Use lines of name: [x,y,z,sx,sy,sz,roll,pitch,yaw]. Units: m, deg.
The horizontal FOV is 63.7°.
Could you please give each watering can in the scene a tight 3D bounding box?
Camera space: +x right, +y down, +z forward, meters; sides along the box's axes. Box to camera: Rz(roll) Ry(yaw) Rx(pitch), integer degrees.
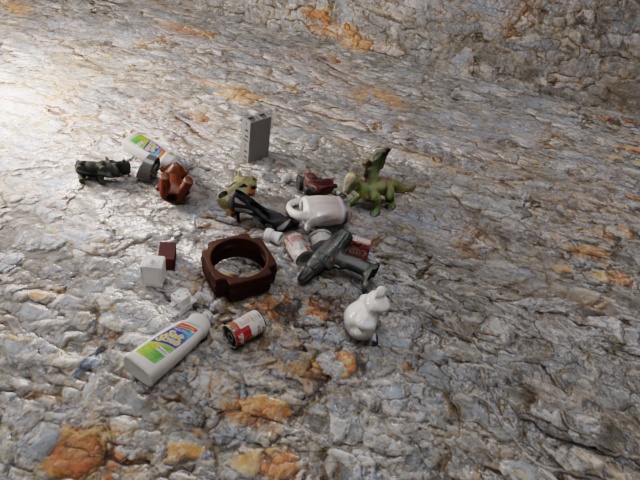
watering can: [0.005,-0.090,1.779,0.224,0.102,0.352,-2,20,-14]

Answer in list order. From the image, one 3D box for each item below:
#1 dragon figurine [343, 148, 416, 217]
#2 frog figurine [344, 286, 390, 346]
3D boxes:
dragon figurine: [0.231,-0.232,1.935,0.415,0.237,0.124,-25,46,-33]
frog figurine: [0.132,0.203,1.455,0.123,0.155,0.141,14,40,6]
